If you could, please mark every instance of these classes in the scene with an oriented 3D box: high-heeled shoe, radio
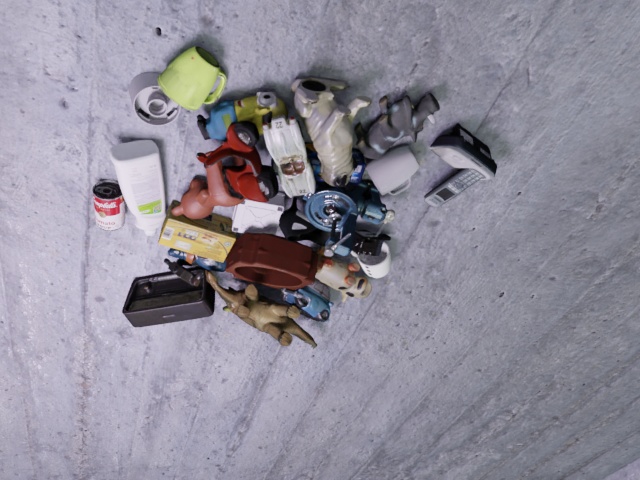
[{"bbox_3d":[-0.003,-0.004,1.289,0.086,0.145,0.248,-33,126,28],"label":"high-heeled shoe"},{"bbox_3d":[-0.397,0.151,1.436,0.230,0.131,0.073,-9,134,6],"label":"radio"}]

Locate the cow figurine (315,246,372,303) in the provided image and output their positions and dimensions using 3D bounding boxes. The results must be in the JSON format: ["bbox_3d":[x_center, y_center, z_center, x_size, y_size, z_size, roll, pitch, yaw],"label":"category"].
[{"bbox_3d":[0.051,0.102,1.432,0.195,0.085,0.127,27,151,-15],"label":"cow figurine"}]

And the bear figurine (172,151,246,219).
[{"bbox_3d":[-0.248,-0.119,1.206,0.120,0.131,0.196,-7,-179,-45],"label":"bear figurine"}]

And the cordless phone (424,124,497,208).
[{"bbox_3d":[0.283,-0.154,1.200,0.146,0.089,0.184,28,132,-27],"label":"cordless phone"}]

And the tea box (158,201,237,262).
[{"bbox_3d":[-0.297,-0.019,1.315,0.169,0.068,0.098,19,132,-22],"label":"tea box"}]

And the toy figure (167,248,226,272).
[{"bbox_3d":[-0.313,0.041,1.383,0.154,0.058,0.064,19,131,-16],"label":"toy figure"}]

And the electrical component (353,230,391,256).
[{"bbox_3d":[0.121,0.006,1.347,0.119,0.075,0.047,2,111,-43],"label":"electrical component"}]

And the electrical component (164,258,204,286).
[{"bbox_3d":[-0.349,0.078,1.395,0.045,0.102,0.078,-54,144,-9],"label":"electrical component"}]

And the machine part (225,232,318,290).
[{"bbox_3d":[-0.120,0.053,1.331,0.201,0.087,0.201,18,160,-20],"label":"machine part"}]

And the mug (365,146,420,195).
[{"bbox_3d":[0.170,-0.151,1.197,0.107,0.081,0.109,-31,123,15],"label":"mug"}]

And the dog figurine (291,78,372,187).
[{"bbox_3d":[0.004,-0.213,1.086,0.121,0.172,0.190,-25,145,-37],"label":"dog figurine"}]

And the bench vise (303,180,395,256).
[{"bbox_3d":[0.058,-0.045,1.193,0.223,0.241,0.129,27,132,-13],"label":"bench vise"}]

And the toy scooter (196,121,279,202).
[{"bbox_3d":[-0.168,-0.146,1.079,0.135,0.075,0.183,-13,126,10],"label":"toy scooter"}]

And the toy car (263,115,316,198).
[{"bbox_3d":[-0.059,-0.167,1.092,0.074,0.056,0.201,-10,139,7],"label":"toy car"}]

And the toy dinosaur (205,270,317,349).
[{"bbox_3d":[-0.140,0.209,1.475,0.470,0.105,0.199,40,163,-30],"label":"toy dinosaur"}]

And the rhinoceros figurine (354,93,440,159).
[{"bbox_3d":[0.159,-0.235,1.116,0.190,0.073,0.112,-36,125,29],"label":"rhinoceros figurine"}]

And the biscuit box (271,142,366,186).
[{"bbox_3d":[-0.004,-0.171,1.180,0.203,0.063,0.059,6,134,-9],"label":"biscuit box"}]

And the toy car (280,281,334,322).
[{"bbox_3d":[-0.028,0.153,1.477,0.109,0.103,0.161,10,154,46],"label":"toy car"}]

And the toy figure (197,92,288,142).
[{"bbox_3d":[-0.155,-0.245,1.089,0.180,0.082,0.089,-17,150,5],"label":"toy figure"}]
